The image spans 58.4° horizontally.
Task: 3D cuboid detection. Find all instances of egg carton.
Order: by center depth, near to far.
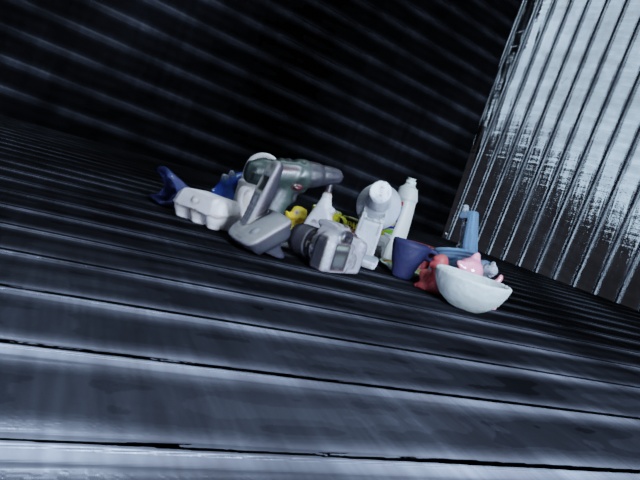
[{"bbox_3d":[-0.254,-0.070,1.292,0.149,0.069,0.107,21,7,27],"label":"egg carton"}]

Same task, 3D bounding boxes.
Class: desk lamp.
[{"bbox_3d":[0.133,-0.045,1.455,0.118,0.213,0.203,18,7,6],"label":"desk lamp"}]

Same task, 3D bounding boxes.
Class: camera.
[{"bbox_3d":[0.011,0.004,1.218,0.136,0.101,0.144,22,8,36],"label":"camera"}]

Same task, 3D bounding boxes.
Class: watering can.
[{"bbox_3d":[-0.154,-0.117,1.393,0.101,0.194,0.173,17,7,-5],"label":"watering can"}]

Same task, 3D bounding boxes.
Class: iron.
[{"bbox_3d":[-0.207,-0.119,1.509,0.118,0.141,0.259,22,8,35],"label":"iron"}]

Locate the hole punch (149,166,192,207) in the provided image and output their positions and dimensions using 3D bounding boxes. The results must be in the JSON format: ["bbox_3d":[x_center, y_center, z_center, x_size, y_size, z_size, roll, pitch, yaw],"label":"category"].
[{"bbox_3d":[-0.356,-0.127,1.411,0.101,0.091,0.108,13,8,-35],"label":"hole punch"}]

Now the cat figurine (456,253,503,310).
[{"bbox_3d":[0.368,0.091,1.344,0.128,0.118,0.067,17,7,-4],"label":"cat figurine"}]

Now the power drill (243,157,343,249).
[{"bbox_3d":[-0.075,-0.091,1.315,0.230,0.208,0.075,14,7,-24],"label":"power drill"}]

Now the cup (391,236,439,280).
[{"bbox_3d":[0.223,0.052,1.394,0.117,0.095,0.092,17,7,0],"label":"cup"}]

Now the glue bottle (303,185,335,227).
[{"bbox_3d":[0.004,-0.059,1.412,0.078,0.173,0.037,18,7,8],"label":"glue bottle"}]

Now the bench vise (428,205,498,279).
[{"bbox_3d":[0.383,0.029,1.454,0.206,0.220,0.122,23,9,42],"label":"bench vise"}]

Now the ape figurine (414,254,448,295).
[{"bbox_3d":[0.267,0.076,1.319,0.076,0.092,0.078,17,7,-2],"label":"ape figurine"}]

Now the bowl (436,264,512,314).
[{"bbox_3d":[0.319,0.112,1.229,0.167,0.075,0.167,17,7,-2],"label":"bowl"}]

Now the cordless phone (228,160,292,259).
[{"bbox_3d":[-0.104,-0.067,1.140,0.094,0.185,0.147,13,8,-34],"label":"cordless phone"}]

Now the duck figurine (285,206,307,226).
[{"bbox_3d":[-0.059,-0.047,1.531,0.105,0.086,0.077,13,8,-35],"label":"duck figurine"}]
